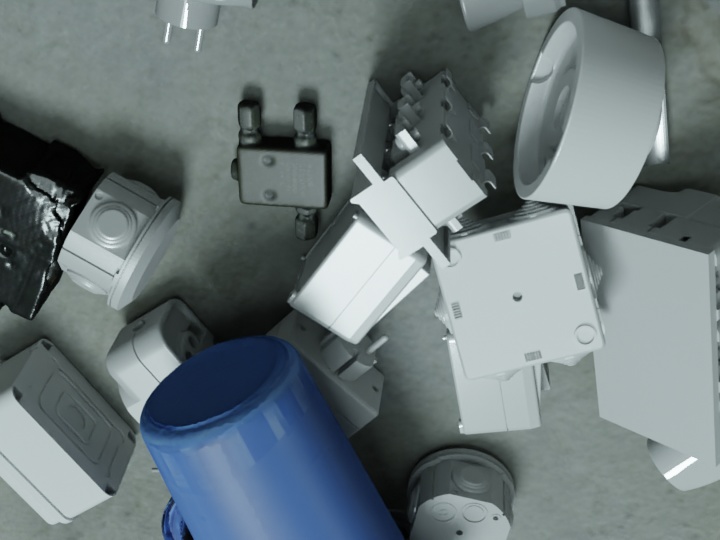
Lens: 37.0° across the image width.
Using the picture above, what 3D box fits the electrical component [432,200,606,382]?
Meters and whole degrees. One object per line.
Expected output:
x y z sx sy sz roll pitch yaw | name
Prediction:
0.093 0.012 0.634 0.100 0.048 0.099 -15 96 10 | electrical component

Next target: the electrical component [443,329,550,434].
0.091 0.052 0.708 0.061 0.061 0.096 -7 119 11 | electrical component

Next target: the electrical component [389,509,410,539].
0.027 0.213 0.823 0.040 0.040 0.046 -4 125 10 | electrical component

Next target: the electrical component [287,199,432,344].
0.000 0.000 0.690 0.061 0.061 0.096 33 119 -12 | electrical component

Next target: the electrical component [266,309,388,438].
-0.014 0.060 0.735 0.083 0.047 0.076 41 116 -16 | electrical component

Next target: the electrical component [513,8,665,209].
0.132 -0.086 0.600 0.060 0.108 0.108 12 121 -7 | electrical component

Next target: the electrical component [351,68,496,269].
0.037 -0.065 0.613 0.063 0.121 0.078 -33 111 20 | electrical component

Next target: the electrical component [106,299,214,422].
-0.129 0.076 0.754 0.059 0.053 0.095 -29 112 21 | electrical component

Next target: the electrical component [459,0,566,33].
0.083 -0.160 0.597 0.055 0.045 0.045 -11 118 13 | electrical component

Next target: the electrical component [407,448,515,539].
0.074 0.175 0.787 0.080 0.051 0.080 3 120 5 | electrical component

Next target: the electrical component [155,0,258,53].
-0.097 -0.164 0.618 0.077 0.043 0.079 15 121 -2 | electrical component

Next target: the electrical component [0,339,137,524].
-0.225 0.118 0.777 0.057 0.078 0.113 -30 112 18 | electrical component

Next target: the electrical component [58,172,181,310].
-0.153 -0.019 0.689 0.051 0.080 0.080 30 119 -4 | electrical component

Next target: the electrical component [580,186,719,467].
0.197 0.031 0.664 0.089 0.062 0.150 21 133 46 | electrical component

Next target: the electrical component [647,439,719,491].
0.253 0.123 0.738 0.079 0.044 0.077 40 117 -15 | electrical component

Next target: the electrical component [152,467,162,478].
-0.113 0.137 0.796 0.078 0.040 0.040 -1 120 8 | electrical component
